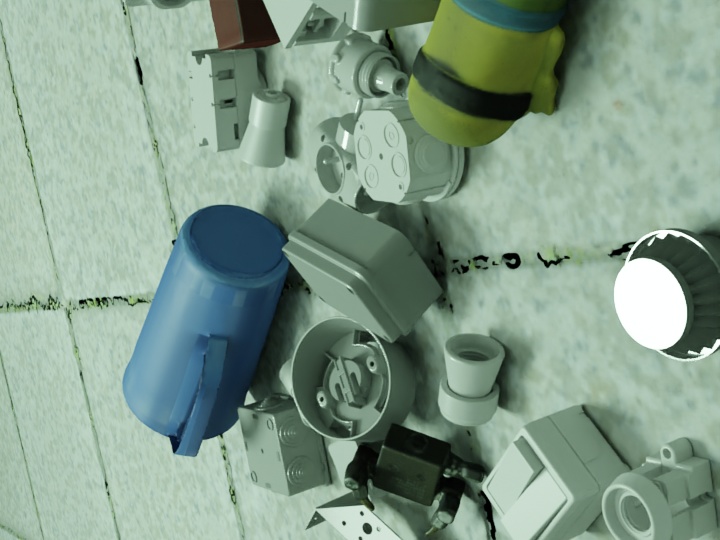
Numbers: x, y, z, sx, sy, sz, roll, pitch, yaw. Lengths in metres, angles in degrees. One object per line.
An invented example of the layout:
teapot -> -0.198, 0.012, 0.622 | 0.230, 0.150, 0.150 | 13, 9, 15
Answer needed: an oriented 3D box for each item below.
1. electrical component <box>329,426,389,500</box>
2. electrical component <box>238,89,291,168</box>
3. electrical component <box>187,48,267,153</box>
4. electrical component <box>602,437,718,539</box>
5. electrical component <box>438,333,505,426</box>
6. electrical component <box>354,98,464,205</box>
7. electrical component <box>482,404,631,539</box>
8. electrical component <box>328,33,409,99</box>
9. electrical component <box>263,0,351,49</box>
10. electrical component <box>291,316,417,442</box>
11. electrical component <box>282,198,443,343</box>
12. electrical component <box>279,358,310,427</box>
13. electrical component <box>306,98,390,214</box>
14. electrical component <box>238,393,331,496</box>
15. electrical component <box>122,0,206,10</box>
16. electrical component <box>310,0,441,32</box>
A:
electrical component -> 0.006, 0.162, 0.950 | 0.064, 0.042, 0.081 | -43, 65, 57
electrical component -> -0.085, -0.131, 0.977 | 0.044, 0.044, 0.065 | 43, 131, 41
electrical component -> -0.123, -0.161, 1.010 | 0.050, 0.056, 0.089 | 24, 122, 52
electrical component -> 0.181, 0.141, 0.651 | 0.048, 0.055, 0.066 | 3, 104, 57
electrical component -> 0.082, 0.081, 0.794 | 0.045, 0.045, 0.055 | 36, 131, 46
electrical component -> 0.036, -0.087, 0.793 | 0.080, 0.051, 0.080 | 29, 125, 50
electrical component -> 0.127, 0.148, 0.733 | 0.061, 0.061, 0.096 | 56, 143, 29
electrical component -> 0.010, -0.150, 0.817 | 0.062, 0.048, 0.048 | 32, 129, 39
electrical component -> -0.020, -0.248, 0.806 | 0.150, 0.062, 0.089 | -45, 64, 55
electrical component -> -0.005, 0.093, 0.892 | 0.099, 0.064, 0.099 | -16, 65, 37
electrical component -> 0.000, 0.000, 0.848 | 0.113, 0.057, 0.078 | 28, 160, 50
electrical component -> -0.049, 0.112, 1.017 | 0.065, 0.044, 0.044 | 49, 140, 44
electrical component -> -0.003, -0.098, 0.856 | 0.077, 0.044, 0.079 | 50, 140, 36
electrical component -> -0.079, 0.175, 1.081 | 0.100, 0.048, 0.099 | -2, 101, 58
electrical component -> -0.180, -0.325, 1.001 | 0.061, 0.089, 0.150 | 52, 141, 34
electrical component -> 0.028, -0.202, 0.701 | 0.078, 0.113, 0.057 | 43, 139, 41
